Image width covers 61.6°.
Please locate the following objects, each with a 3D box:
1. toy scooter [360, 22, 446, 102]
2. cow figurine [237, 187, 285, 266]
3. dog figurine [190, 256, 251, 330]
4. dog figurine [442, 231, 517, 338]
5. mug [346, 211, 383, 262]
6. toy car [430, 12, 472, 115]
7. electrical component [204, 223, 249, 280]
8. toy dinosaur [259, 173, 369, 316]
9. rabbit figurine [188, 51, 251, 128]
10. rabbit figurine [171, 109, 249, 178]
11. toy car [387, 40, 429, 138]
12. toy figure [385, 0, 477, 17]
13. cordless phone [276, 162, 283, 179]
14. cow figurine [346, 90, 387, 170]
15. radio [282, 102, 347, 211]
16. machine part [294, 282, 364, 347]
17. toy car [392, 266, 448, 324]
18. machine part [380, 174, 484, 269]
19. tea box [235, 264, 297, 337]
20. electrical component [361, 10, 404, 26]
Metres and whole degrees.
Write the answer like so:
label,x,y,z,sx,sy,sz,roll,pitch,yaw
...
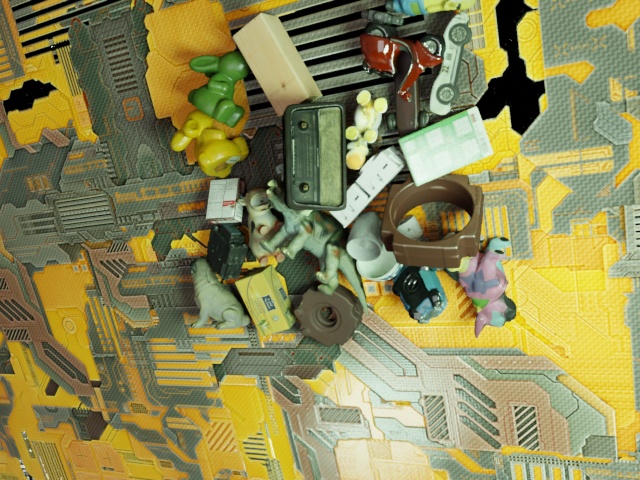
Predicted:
label,x,y,z,sx,sy,sz,roll,pitch,yaw
toy scooter,0.155,-0.357,1.087,0.184,0.075,0.135,23,116,22
cow figurine,-0.147,-0.045,1.357,0.127,0.085,0.194,40,140,45
dog figurine,-0.275,0.143,1.483,0.172,0.121,0.190,3,92,-13
dog figurine,0.346,0.103,1.200,0.192,0.108,0.219,9,113,19
mug,0.119,-0.019,1.244,0.110,0.107,0.080,-22,128,33
toy car,0.266,-0.356,1.092,0.056,0.073,0.201,14,112,17
electrical component,-0.247,0.022,1.419,0.115,0.058,0.134,40,122,37
toy dinosaur,0.004,-0.001,1.288,0.404,0.192,0.131,39,164,-22
rabbit figurine,-0.230,-0.378,1.289,0.159,0.121,0.170,35,99,16
rabbit figurine,-0.289,-0.247,1.332,0.122,0.162,0.173,-35,74,40
toy car,0.188,-0.322,1.149,0.089,0.053,0.202,1,104,27
toy figure,0.222,-0.489,1.064,0.180,0.089,0.082,3,114,31
cordless phone,-0.043,-0.224,1.264,0.184,0.089,0.146,-23,98,32
cow figurine,0.094,-0.240,1.182,0.068,0.098,0.167,19,105,2
radio,-0.013,-0.174,1.146,0.131,0.073,0.229,-1,91,-7
machine part,0.022,0.191,1.390,0.180,0.056,0.179,7,110,19
toy car,0.246,0.124,1.243,0.103,0.162,0.109,25,117,-36
machine part,0.240,-0.042,1.141,0.201,0.201,0.087,3,144,21
tea box,-0.143,0.163,1.442,0.098,0.068,0.169,-22,97,28
electrical component,0.126,-0.463,1.120,0.094,0.063,0.021,20,114,16
